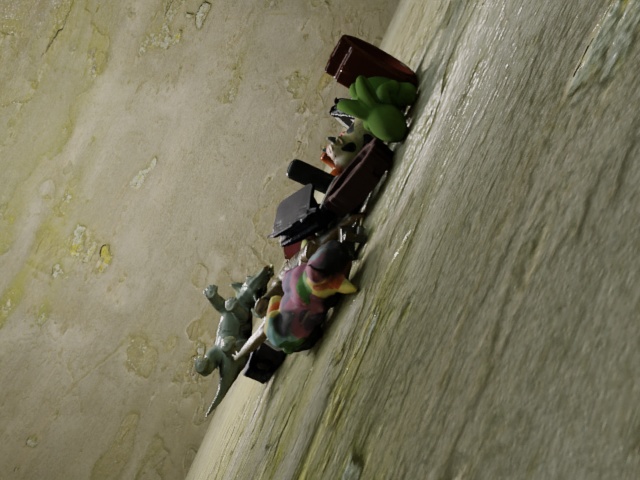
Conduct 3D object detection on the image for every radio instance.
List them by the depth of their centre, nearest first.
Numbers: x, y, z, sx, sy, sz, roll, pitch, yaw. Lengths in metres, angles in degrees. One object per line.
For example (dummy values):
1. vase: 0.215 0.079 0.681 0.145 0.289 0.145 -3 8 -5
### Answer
1. radio: -0.133 0.284 1.410 0.229 0.073 0.131 120 172 -55

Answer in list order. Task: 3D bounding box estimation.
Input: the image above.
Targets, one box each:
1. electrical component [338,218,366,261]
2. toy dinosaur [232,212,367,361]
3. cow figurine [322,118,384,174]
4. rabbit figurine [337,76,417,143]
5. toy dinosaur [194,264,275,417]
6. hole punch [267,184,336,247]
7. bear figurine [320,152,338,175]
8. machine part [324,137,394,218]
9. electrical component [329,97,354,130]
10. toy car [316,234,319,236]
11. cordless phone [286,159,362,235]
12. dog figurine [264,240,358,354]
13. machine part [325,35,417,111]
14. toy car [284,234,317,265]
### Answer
1. electrical component: 0.059 -0.001 0.990 0.102 0.045 0.078 -178 84 -87
2. toy dinosaur: -0.060 0.113 1.141 0.471 0.105 0.198 -49 5 13
3. cow figurine: 0.089 -0.231 1.217 0.195 0.127 0.085 -63 1 -20
4. rabbit figurine: 0.124 -0.263 1.067 0.121 0.159 0.170 -52 27 27
5. toy dinosaur: -0.217 0.248 1.360 0.192 0.131 0.405 46 -131 -55
6. hole punch: -0.033 -0.038 1.135 0.142 0.092 0.116 -26 33 31
7. bear figurine: 0.032 -0.147 1.429 0.120 0.132 0.196 -64 0 26
8. machine part: 0.080 -0.125 1.089 0.179 0.056 0.179 -51 8 9
9. electrical component: 0.109 -0.323 1.413 0.114 0.134 0.058 25 -95 -53
10. toy car: -0.003 -0.004 1.372 0.201 0.073 0.056 121 139 -49
11. cordless phone: -0.003 -0.092 1.216 0.089 0.184 0.146 -111 46 -76
12. dog figurine: -0.013 0.099 0.911 0.191 0.108 0.219 -66 8 -17
13. machine part: 0.119 -0.386 1.230 0.087 0.201 0.201 -58 8 26
14. toy car: -0.045 0.021 1.318 0.202 0.053 0.089 166 97 -67
